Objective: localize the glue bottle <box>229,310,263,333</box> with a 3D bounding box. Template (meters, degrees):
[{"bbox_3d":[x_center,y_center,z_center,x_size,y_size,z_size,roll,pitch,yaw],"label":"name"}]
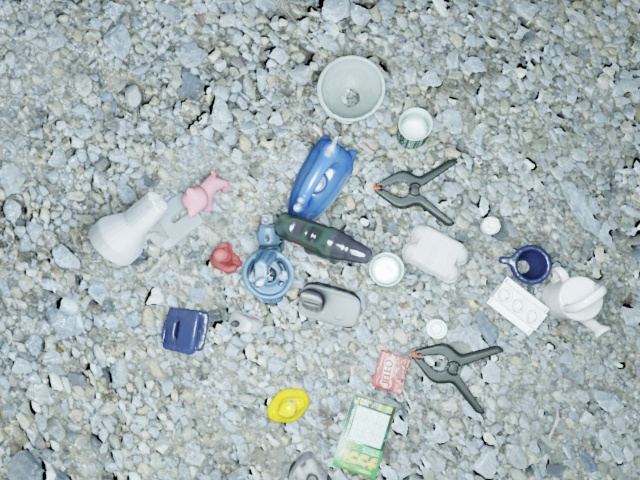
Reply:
[{"bbox_3d":[-0.181,0.192,1.326,0.078,0.173,0.037,21,86,5],"label":"glue bottle"}]

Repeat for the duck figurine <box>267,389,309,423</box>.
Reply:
[{"bbox_3d":[-0.078,0.395,1.345,0.104,0.086,0.077,-25,83,0],"label":"duck figurine"}]

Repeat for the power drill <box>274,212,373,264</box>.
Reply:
[{"bbox_3d":[0.012,0.005,1.317,0.229,0.208,0.076,20,86,5],"label":"power drill"}]

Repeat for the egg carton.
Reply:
[{"bbox_3d":[0.276,0.031,1.371,0.150,0.069,0.107,27,86,5],"label":"egg carton"}]

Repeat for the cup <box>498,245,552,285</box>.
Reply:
[{"bbox_3d":[0.471,0.059,1.346,0.117,0.095,0.092,8,85,4],"label":"cup"}]

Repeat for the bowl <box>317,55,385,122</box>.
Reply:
[{"bbox_3d":[0.078,-0.365,1.418,0.167,0.075,0.167,0,84,3],"label":"bowl"}]

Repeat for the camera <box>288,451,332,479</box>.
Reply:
[{"bbox_3d":[-0.038,0.589,1.316,0.137,0.101,0.143,-34,84,-1],"label":"camera"}]

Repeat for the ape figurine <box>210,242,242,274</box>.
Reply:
[{"bbox_3d":[-0.233,0.042,1.385,0.076,0.092,0.078,0,84,3],"label":"ape figurine"}]

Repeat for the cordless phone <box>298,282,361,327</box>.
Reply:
[{"bbox_3d":[0.020,0.148,1.315,0.147,0.185,0.094,11,85,4],"label":"cordless phone"}]

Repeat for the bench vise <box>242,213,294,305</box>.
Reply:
[{"bbox_3d":[-0.133,0.044,1.315,0.121,0.220,0.207,-20,84,1],"label":"bench vise"}]

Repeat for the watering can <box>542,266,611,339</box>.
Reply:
[{"bbox_3d":[0.584,0.137,1.282,0.173,0.194,0.101,37,87,6],"label":"watering can"}]

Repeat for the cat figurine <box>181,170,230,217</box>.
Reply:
[{"bbox_3d":[-0.286,-0.115,1.390,0.067,0.118,0.128,36,87,6],"label":"cat figurine"}]

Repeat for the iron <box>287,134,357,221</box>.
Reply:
[{"bbox_3d":[-0.014,-0.132,1.366,0.118,0.141,0.258,29,87,6],"label":"iron"}]

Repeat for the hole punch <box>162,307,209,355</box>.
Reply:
[{"bbox_3d":[-0.329,0.219,1.373,0.101,0.091,0.109,8,85,4],"label":"hole punch"}]

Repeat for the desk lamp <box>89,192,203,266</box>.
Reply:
[{"bbox_3d":[-0.406,-0.036,1.340,0.203,0.213,0.118,-39,83,-1],"label":"desk lamp"}]
